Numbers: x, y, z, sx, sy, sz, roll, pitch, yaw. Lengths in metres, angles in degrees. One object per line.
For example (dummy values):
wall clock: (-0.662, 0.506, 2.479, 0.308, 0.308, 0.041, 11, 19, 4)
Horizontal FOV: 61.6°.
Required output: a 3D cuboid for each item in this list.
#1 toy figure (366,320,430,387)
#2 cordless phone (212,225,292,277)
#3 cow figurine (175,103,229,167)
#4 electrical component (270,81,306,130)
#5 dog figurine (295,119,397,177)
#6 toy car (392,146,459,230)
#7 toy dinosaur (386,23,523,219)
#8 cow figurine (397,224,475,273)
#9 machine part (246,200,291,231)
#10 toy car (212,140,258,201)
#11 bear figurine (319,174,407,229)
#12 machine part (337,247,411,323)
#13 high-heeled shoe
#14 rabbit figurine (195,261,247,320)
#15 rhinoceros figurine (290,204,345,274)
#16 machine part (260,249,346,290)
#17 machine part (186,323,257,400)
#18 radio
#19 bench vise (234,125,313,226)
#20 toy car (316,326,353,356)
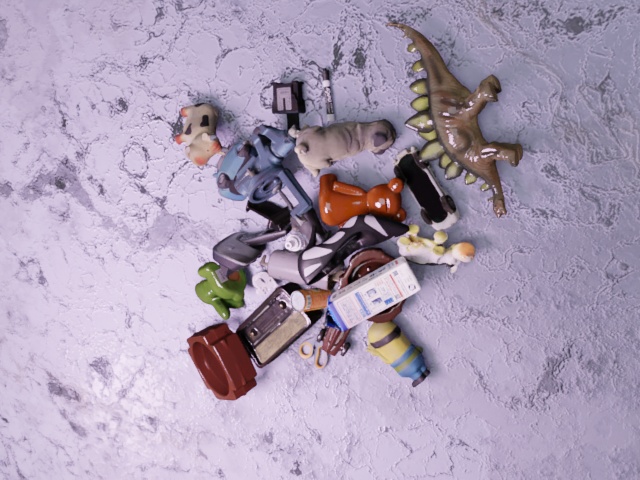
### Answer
toy figure: (0.192, 0.267, 1.299, 0.180, 0.082, 0.089, 45, 119, 10)
cordless phone: (-0.166, 0.016, 1.361, 0.184, 0.146, 0.088, -18, 103, 27)
cow figurine: (-0.292, -0.263, 1.344, 0.127, 0.085, 0.195, -16, 53, 21)
electrical component: (-0.076, -0.321, 1.295, 0.075, 0.048, 0.119, 6, 104, 23)
dog figurine: (0.058, -0.220, 1.194, 0.191, 0.172, 0.121, -8, 110, 33)
toy car: (0.236, -0.115, 1.200, 0.073, 0.056, 0.201, -33, 87, 33)
toy dinosaur: (0.280, -0.262, 1.119, 0.199, 0.105, 0.471, -21, 89, 30)
cow figurine: (0.262, 0.031, 1.210, 0.168, 0.068, 0.098, 16, 148, 21)
machine part: (-0.131, -0.069, 1.372, 0.139, 0.084, 0.039, 30, 142, 28)
toy car: (-0.212, -0.187, 1.361, 0.103, 0.109, 0.161, 38, 109, 37)
bear figurine: (0.098, -0.095, 1.243, 0.196, 0.132, 0.120, -10, 114, 8)
machine part: (0.131, 0.106, 1.274, 0.179, 0.056, 0.179, 0, 97, 4)
high-heeled shoe: (0.073, 0.027, 1.180, 0.249, 0.086, 0.145, -3, 64, 10)
rabbit figurine: (-0.272, 0.131, 1.476, 0.170, 0.121, 0.159, -31, 96, 45)
rhinoceros figurine: (-0.003, -0.004, 1.286, 0.073, 0.112, 0.190, -25, 72, -15)
machine part: (-0.043, 0.075, 1.359, 0.243, 0.079, 0.079, 11, 107, 21)
machine part: (-0.270, 0.334, 1.482, 0.201, 0.087, 0.201, -22, 97, 54)
radio: (-0.114, 0.222, 1.424, 0.229, 0.073, 0.131, -45, 77, 26)
bench vise: (-0.088, -0.145, 1.256, 0.223, 0.129, 0.241, -40, 74, 13)
toy car: (0.059, 0.206, 1.352, 0.089, 0.053, 0.202, 29, 106, 9)
